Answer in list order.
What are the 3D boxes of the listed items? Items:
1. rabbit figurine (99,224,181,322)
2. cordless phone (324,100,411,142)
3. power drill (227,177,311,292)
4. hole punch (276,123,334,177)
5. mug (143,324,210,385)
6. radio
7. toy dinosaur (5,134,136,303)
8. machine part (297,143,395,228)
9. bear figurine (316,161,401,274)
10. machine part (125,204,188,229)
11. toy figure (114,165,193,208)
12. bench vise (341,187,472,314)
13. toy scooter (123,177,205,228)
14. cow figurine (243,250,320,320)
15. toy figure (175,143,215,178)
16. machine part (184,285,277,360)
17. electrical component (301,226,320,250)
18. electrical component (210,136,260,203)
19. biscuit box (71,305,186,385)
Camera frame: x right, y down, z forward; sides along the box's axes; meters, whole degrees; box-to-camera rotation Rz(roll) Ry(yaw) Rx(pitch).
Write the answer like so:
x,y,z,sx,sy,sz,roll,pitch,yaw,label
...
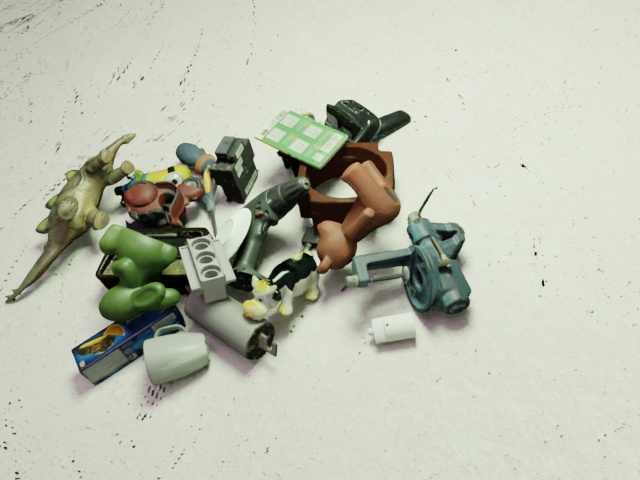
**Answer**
x,y,z,sx,sy,sz,roll,pitch,yaw,label
-0.337,0.078,1.003,0.159,0.121,0.170,20,83,15,rabbit figurine
0.117,-0.297,1.306,0.184,0.088,0.147,-25,47,-22,cordless phone
-0.117,-0.010,1.055,0.232,0.086,0.207,-19,55,45,power drill
-0.034,-0.207,1.236,0.142,0.115,0.092,-25,41,-8,hole punch
-0.256,0.200,0.973,0.107,0.080,0.110,-11,40,-9,mug
-0.333,0.043,1.121,0.230,0.073,0.131,0,52,12,radio
-0.558,-0.063,1.221,0.199,0.105,0.471,-2,54,48,toy dinosaur
0.056,-0.115,1.134,0.202,0.087,0.201,1,46,6,machine part
0.049,-0.036,0.988,0.196,0.120,0.132,-40,85,25,bear figurine
-0.374,-0.040,1.228,0.139,0.039,0.084,-20,54,-5,machine part
-0.392,-0.131,1.281,0.180,0.082,0.089,-11,51,8,toy figure
0.155,0.038,0.959,0.241,0.128,0.224,-8,64,-14,bench vise
-0.347,-0.075,1.182,0.184,0.075,0.135,-7,51,2,toy scooter
-0.068,0.080,0.971,0.068,0.098,0.167,23,30,32,cow figurine
-0.293,-0.193,1.323,0.155,0.064,0.058,33,27,29,toy figure
-0.168,0.148,0.989,0.244,0.079,0.079,26,61,30,machine part
-0.002,-0.003,1.111,0.063,0.021,0.094,8,53,20,electrical component
-0.195,-0.169,1.227,0.058,0.134,0.115,5,50,18,electrical component
-0.360,0.183,1.019,0.203,0.059,0.063,-34,50,-15,biscuit box
